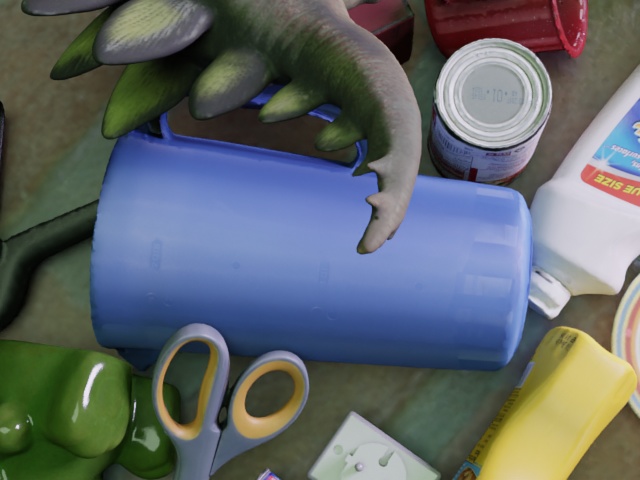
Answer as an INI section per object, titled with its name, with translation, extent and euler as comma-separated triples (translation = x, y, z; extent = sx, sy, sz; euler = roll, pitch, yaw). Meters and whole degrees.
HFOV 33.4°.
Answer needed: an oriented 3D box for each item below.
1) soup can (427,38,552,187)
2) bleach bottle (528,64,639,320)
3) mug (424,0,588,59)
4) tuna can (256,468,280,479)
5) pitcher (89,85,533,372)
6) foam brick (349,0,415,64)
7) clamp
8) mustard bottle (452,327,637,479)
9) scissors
[soup can]
translation = 0.100, -0.072, 0.643
extent = 0.068, 0.102, 0.068
euler = -1, 79, 4
[bleach bottle]
translation = 0.215, -0.051, 0.652
extent = 0.102, 0.068, 0.251
euler = 39, 87, 11
[mug]
translation = 0.109, -0.152, 0.646
extent = 0.082, 0.117, 0.093
euler = -3, 100, 27
[tuna can]
translation = -0.045, 0.176, 0.616
extent = 0.034, 0.086, 0.086
euler = 38, 84, 7
[pitcher]
translation = -0.004, 0.001, 0.621
extent = 0.243, 0.149, 0.145
euler = 6, 62, 2
[foam brick]
translation = 0.025, -0.137, 0.673
extent = 0.053, 0.078, 0.051
euler = -26, 79, -4
[clamp]
translation = -0.202, 0.007, 0.683
extent = 0.120, 0.039, 0.171
euler = 26, 88, 13
[mustard bottle]
translation = 0.103, 0.142, 0.606
extent = 0.058, 0.096, 0.191
euler = 36, 84, 8
[scissors]
translation = -0.057, 0.135, 0.616
extent = 0.096, 0.016, 0.202
euler = -3, 118, -11
